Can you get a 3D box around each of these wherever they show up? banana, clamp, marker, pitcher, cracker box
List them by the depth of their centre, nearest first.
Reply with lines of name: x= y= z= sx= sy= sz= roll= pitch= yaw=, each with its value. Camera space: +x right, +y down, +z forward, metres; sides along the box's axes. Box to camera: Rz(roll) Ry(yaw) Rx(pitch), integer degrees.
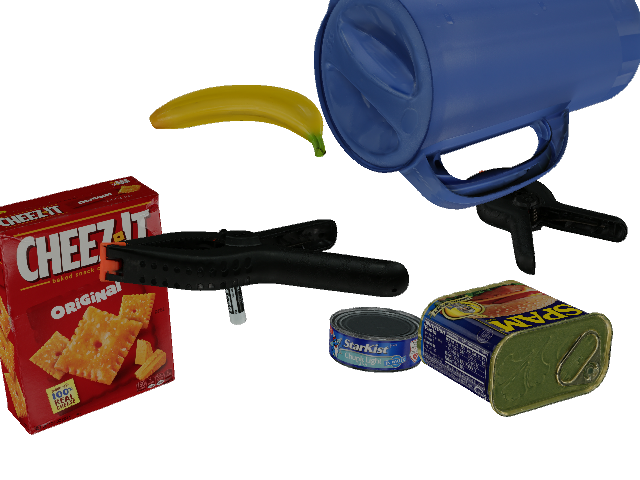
clamp: x=-0.050 y=0.015 z=0.768 sx=0.209 sy=0.036 sz=0.165 roll=-3 pitch=13 yaw=-25
pitcher: x=0.130 y=-0.128 z=0.800 sx=0.242 sy=0.149 sz=0.145 roll=-16 pitch=32 yaw=-32
cracker box: x=-0.233 y=0.062 z=1.044 sx=0.163 sy=0.214 sz=0.072 roll=-17 pitch=28 yaw=-32
clamp: x=0.220 y=-0.027 z=1.066 sx=0.120 sy=0.039 sz=0.171 roll=-9 pitch=34 yaw=-15
banana: x=-0.077 y=-0.131 z=1.085 sx=0.198 sy=0.037 sz=0.069 roll=10 pitch=46 yaw=21
marker: x=-0.102 y=0.041 z=1.210 sx=0.020 sy=0.121 sz=0.020 roll=-5 pitch=30 yaw=3

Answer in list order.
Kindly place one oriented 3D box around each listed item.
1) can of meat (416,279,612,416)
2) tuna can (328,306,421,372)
can of meat: x=0.127 y=0.068 z=0.713 sx=0.101 sy=0.057 sz=0.084 roll=-10 pitch=21 yaw=-30
tuna can: x=0.050 y=0.088 z=0.956 sx=0.086 sy=0.034 sz=0.086 roll=3 pitch=14 yaw=-1
